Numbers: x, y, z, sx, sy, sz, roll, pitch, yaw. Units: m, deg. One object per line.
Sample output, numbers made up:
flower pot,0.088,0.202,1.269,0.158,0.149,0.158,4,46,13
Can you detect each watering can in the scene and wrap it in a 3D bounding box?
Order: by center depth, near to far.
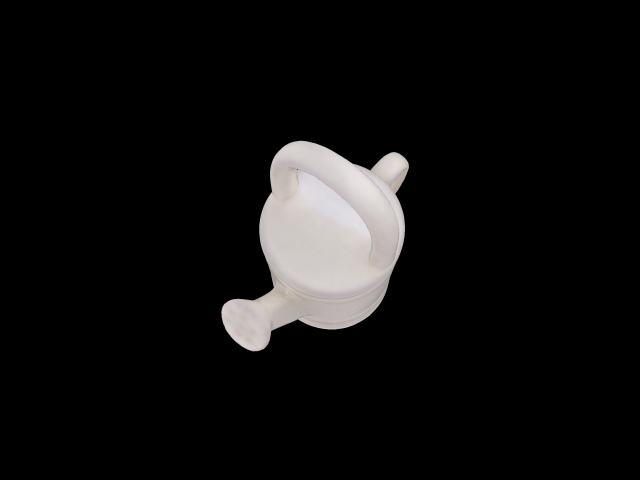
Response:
watering can,0.005,0.003,0.400,0.101,0.194,0.173,17,71,6
